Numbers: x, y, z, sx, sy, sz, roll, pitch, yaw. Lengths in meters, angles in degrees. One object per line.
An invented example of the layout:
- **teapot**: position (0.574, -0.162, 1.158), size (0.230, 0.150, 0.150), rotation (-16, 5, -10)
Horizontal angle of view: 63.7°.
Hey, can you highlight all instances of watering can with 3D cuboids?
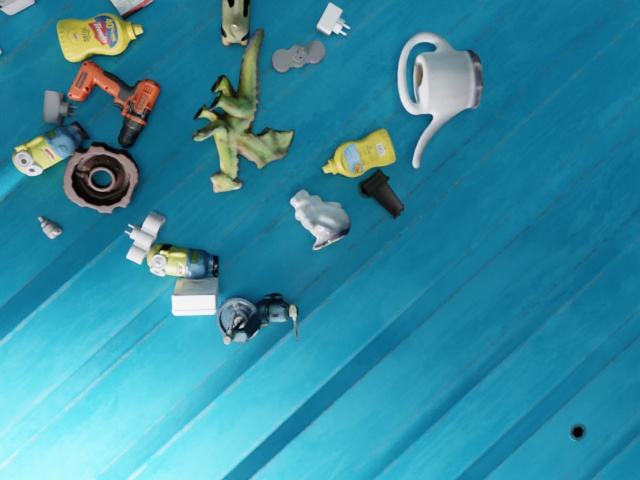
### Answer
- **watering can**: position (0.318, -0.372, 1.355), size (0.224, 0.104, 0.346), rotation (-7, 96, -7)

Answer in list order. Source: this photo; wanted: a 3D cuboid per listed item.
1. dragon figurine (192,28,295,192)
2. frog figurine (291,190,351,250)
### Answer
- **dragon figurine**: position (-0.175, -0.303, 1.319), size (0.240, 0.124, 0.409), rotation (33, 94, -27)
- **frog figurine**: position (0.004, -0.068, 1.345), size (0.139, 0.121, 0.159), rotation (-26, 91, -36)
